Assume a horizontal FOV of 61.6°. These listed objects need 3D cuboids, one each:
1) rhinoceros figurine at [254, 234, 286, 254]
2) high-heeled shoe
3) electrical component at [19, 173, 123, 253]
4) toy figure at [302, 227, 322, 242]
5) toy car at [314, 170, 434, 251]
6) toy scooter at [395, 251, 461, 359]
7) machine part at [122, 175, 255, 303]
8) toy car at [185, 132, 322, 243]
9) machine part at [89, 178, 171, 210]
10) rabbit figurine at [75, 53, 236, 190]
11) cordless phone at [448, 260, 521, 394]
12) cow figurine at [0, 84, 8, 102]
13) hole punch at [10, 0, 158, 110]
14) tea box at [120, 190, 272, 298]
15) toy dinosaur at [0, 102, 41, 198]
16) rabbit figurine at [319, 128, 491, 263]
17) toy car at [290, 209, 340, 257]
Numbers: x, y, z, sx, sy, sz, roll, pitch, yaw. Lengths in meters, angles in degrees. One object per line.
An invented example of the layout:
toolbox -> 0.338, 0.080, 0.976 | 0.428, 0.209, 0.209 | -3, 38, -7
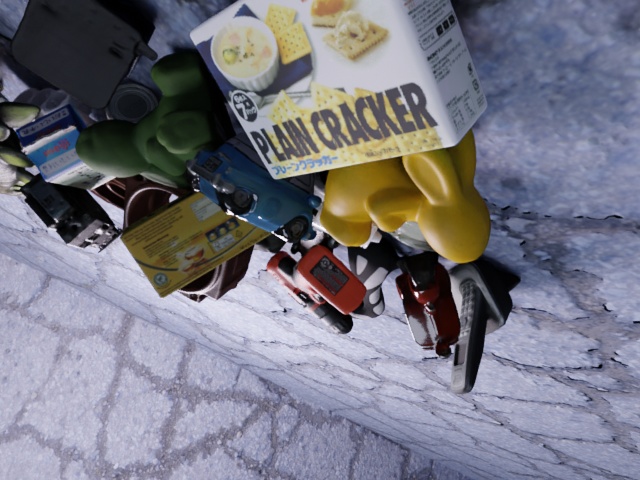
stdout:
rhinoceros figurine -> -0.141, -0.016, 0.925 | 0.191, 0.073, 0.112 | 2, 159, 38
high-heeled shoe -> 0.048, 0.069, 0.873 | 0.145, 0.086, 0.248 | 14, 146, -30
electrical component -> -0.364, -0.044, 0.784 | 0.115, 0.058, 0.134 | 44, 174, 6
toy figure -> -0.051, -0.057, 0.710 | 0.154, 0.058, 0.064 | 64, 178, -25
toy car -> 0.072, -0.040, 0.677 | 0.202, 0.056, 0.073 | 18, 156, 12
toy scooter -> 0.147, 0.084, 0.720 | 0.075, 0.135, 0.184 | -17, 178, 9
machine part -> -0.203, -0.016, 0.825 | 0.202, 0.087, 0.200 | 32, 130, 14
toy car -> -0.063, -0.069, 0.592 | 0.109, 0.103, 0.161 | 33, -178, 39
machine part -> -0.344, -0.099, 0.948 | 0.179, 0.056, 0.179 | 21, 158, 9
rabbit figurine -> -0.193, -0.125, 0.633 | 0.170, 0.121, 0.159 | -14, 169, 5
cordless phone -> 0.204, 0.131, 0.759 | 0.089, 0.184, 0.146 | 21, 157, -5
cow figurine -> -0.526, -0.243, 0.782 | 0.127, 0.085, 0.195 | 41, 151, -22
hole punch -> -0.243, -0.222, 0.572 | 0.142, 0.092, 0.116 | 36, 125, -20
tea box -> -0.156, -0.012, 0.694 | 0.098, 0.170, 0.068 | 62, 174, -15
toy dinosaur -> -0.485, -0.154, 0.741 | 0.199, 0.105, 0.471 | 4, 162, -4
rabbit figurine -> 0.103, -0.052, 0.550 | 0.173, 0.122, 0.162 | 38, 138, 19
toy car -> -0.002, -0.003, 0.833 | 0.089, 0.053, 0.202 | 38, 160, 15
